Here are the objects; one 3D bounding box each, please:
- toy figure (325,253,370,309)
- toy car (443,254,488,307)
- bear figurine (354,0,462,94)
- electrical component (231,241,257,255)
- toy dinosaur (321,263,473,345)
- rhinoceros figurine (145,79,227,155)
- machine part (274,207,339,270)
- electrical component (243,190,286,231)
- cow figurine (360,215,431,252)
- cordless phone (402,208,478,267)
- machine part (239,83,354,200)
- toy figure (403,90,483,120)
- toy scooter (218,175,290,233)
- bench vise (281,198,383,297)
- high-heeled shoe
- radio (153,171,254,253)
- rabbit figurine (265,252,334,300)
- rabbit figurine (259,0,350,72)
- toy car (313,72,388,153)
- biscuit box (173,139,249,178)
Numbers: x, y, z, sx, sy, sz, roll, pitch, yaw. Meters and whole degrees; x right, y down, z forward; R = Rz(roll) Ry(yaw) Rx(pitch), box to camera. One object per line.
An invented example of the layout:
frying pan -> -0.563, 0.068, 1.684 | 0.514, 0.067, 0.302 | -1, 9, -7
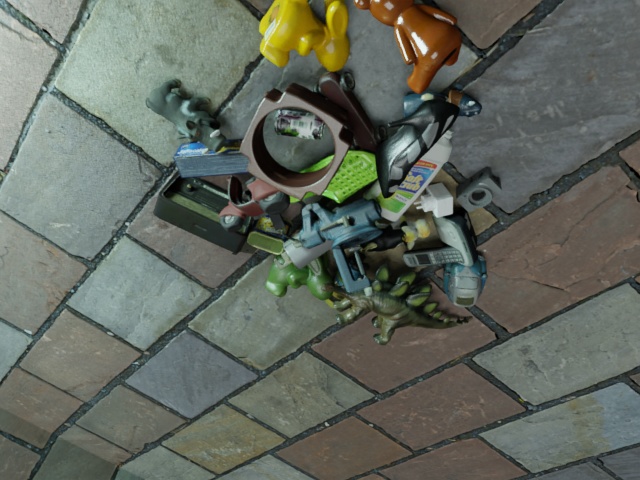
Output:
toy figure -> 0.070, 0.111, 1.433 | 0.089, 0.082, 0.180 | 16, 134, -6
toy car -> 0.361, 0.114, 1.353 | 0.109, 0.103, 0.161 | 4, 129, 11
bear figurine -> 0.159, -0.384, 0.975 | 0.196, 0.120, 0.132 | 43, 175, 8
electrical component -> -0.200, -0.001, 1.427 | 0.078, 0.045, 0.102 | 5, 142, -31
toy dinosaur -> 0.199, 0.176, 1.399 | 0.471, 0.105, 0.198 | 24, 119, -31
rhinoceros figurine -> -0.285, -0.266, 1.169 | 0.190, 0.112, 0.073 | 37, 127, -8
machine part -> -0.003, -0.004, 1.306 | 0.243, 0.079, 0.079 | -35, 120, 0
electrical component -> -0.128, -0.078, 1.309 | 0.075, 0.048, 0.119 | -16, 96, 27
cow figurine -> 0.172, -0.011, 1.267 | 0.167, 0.098, 0.068 | -8, 111, 37
cordless phone -> 0.277, 0.002, 1.291 | 0.184, 0.089, 0.146 | -11, 127, 27
machine part -> -0.046, -0.201, 1.107 | 0.201, 0.087, 0.201 | 27, 121, -7
toy figure -> 0.245, -0.269, 1.076 | 0.155, 0.064, 0.057 | 0, 94, 8
toy scooter -> -0.159, -0.107, 1.244 | 0.184, 0.135, 0.075 | -23, 153, 11
bench vise -> 0.051, 0.019, 1.202 | 0.224, 0.240, 0.128 | -21, 169, 6
high-heeled shoe -> 0.196, -0.181, 1.100 | 0.145, 0.086, 0.248 | -13, 148, -8
radio -> -0.276, -0.072, 1.320 | 0.229, 0.131, 0.073 | 26, 131, -10
rabbit figurine -> -0.033, 0.085, 1.414 | 0.170, 0.121, 0.159 | 25, 111, 11
rabbit figurine -> -0.011, -0.393, 1.013 | 0.173, 0.122, 0.162 | 26, 123, -28
toy car -> 0.068, -0.266, 1.124 | 0.089, 0.053, 0.202 | -13, 129, 41
biscuit box -> -0.238, -0.191, 1.256 | 0.203, 0.059, 0.062 | -2, 131, 14
